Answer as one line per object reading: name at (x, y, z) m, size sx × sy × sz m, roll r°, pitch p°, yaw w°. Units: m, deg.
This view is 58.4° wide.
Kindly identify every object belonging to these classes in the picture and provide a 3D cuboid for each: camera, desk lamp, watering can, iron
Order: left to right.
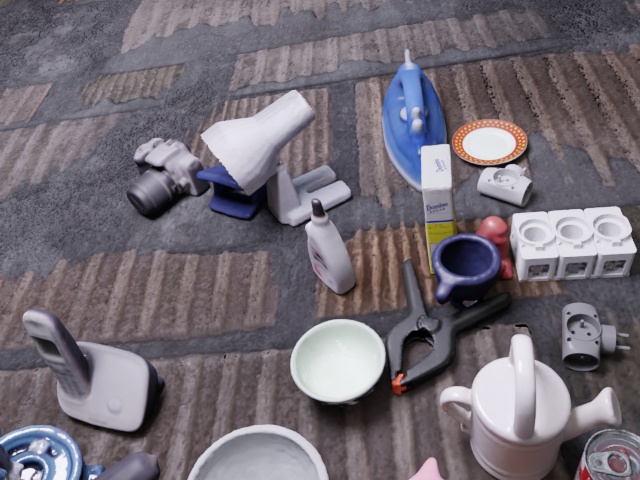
camera at (-0.304, -0.122, 1.069) m, size 0.142 × 0.101 × 0.137 m, roll 25°, pitch 57°, yaw 31°
desk lamp at (-0.070, -0.130, 0.946) m, size 0.203 × 0.214 × 0.117 m, roll -28°, pitch 48°, yaw -13°
iron at (0.170, -0.221, 1.026) m, size 0.118 × 0.142 × 0.258 m, roll -7°, pitch 46°, yaw 7°
watering can at (0.220, 0.174, 0.609) m, size 0.173 × 0.194 × 0.100 m, roll -14°, pitch 46°, yaw 0°

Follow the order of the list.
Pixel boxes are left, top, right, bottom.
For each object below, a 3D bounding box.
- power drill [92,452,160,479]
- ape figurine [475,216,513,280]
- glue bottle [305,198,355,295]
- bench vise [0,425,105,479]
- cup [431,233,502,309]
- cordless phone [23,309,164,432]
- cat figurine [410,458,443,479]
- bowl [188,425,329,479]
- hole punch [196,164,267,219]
power drill at (-0.228, 0.322, 0.562) m, size 0.230 × 0.209 × 0.075 m, roll -34°, pitch 49°, yaw -19°
ape figurine at (0.250, 0.005, 0.831) m, size 0.076 × 0.092 × 0.078 m, roll 22°, pitch 56°, yaw 30°
glue bottle at (0.008, 0.003, 0.831) m, size 0.037 × 0.173 × 0.077 m, roll -36°, pitch 50°, yaw -20°
bench vise at (-0.371, 0.272, 0.633) m, size 0.207 × 0.220 × 0.121 m, roll -25°, pitch 47°, yaw -10°
cup at (0.195, 0.061, 0.789) m, size 0.091 × 0.095 × 0.118 m, roll 24°, pitch 57°, yaw 30°
cordless phone at (-0.297, 0.164, 0.742) m, size 0.147 × 0.185 × 0.094 m, roll 5°, pitch 49°, yaw 18°
cat figurine at (0.098, 0.293, 0.578) m, size 0.067 × 0.118 × 0.128 m, roll 27°, pitch 58°, yaw 32°
bowl at (-0.065, 0.300, 0.639) m, size 0.167 × 0.075 × 0.167 m, roll -6°, pitch 47°, yaw 7°
hole punch at (-0.152, -0.106, 1.027) m, size 0.108 × 0.091 × 0.101 m, roll 15°, pitch 53°, yaw 25°
